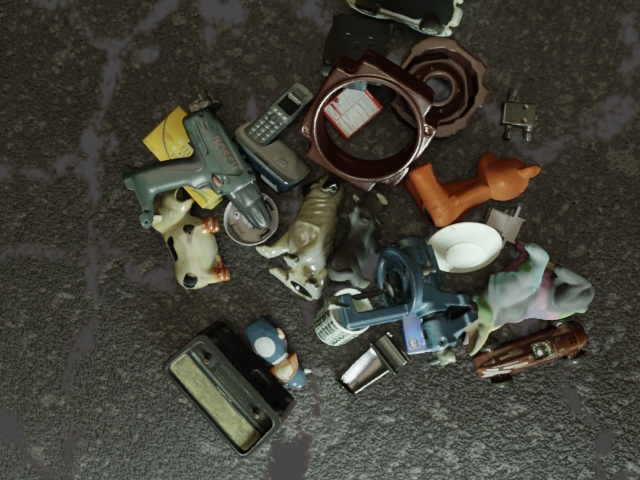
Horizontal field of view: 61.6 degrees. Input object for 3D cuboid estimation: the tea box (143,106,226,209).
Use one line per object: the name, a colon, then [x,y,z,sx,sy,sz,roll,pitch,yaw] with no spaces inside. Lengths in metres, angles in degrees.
tea box: [-0.230,-0.150,0.996,0.098,0.068,0.169,-44,87,4]

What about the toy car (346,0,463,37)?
toy car: [0.144,-0.408,0.919,0.202,0.056,0.073,19,99,3]

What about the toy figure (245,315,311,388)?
toy figure: [-0.080,0.214,0.998,0.064,0.058,0.154,-36,90,43]

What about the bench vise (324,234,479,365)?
bench vise: [0.125,0.105,0.866,0.241,0.129,0.223,-8,82,-22]

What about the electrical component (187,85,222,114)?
electrical component: [-0.206,-0.236,0.976,0.045,0.102,0.078,-36,93,11]

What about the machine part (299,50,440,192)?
machine part: [0.082,-0.196,0.910,0.201,0.087,0.201,30,122,-8]

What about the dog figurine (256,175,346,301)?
dog figurine: [0.000,-0.003,0.978,0.121,0.172,0.190,24,63,31]

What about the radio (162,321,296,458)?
radio: [-0.162,0.267,0.978,0.229,0.073,0.131,47,114,1]

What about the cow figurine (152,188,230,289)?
cow figurine: [-0.251,-0.004,0.995,0.127,0.085,0.194,-15,91,-1]

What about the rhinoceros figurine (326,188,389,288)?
rhinoceros figurine: [0.066,-0.005,0.949,0.073,0.112,0.190,3,54,41]

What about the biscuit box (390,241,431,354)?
biscuit box: [0.170,0.100,0.971,0.059,0.063,0.202,-9,90,6]

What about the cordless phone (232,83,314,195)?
cordless phone: [-0.056,-0.187,0.981,0.146,0.088,0.184,42,79,3]

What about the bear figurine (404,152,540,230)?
bear figurine: [0.263,-0.105,0.933,0.196,0.120,0.132,-31,85,3]

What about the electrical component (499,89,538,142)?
electrical component: [0.360,-0.225,0.970,0.063,0.021,0.094,5,91,4]

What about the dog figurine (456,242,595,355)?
dog figurine: [0.339,0.119,0.939,0.191,0.108,0.219,35,98,0]

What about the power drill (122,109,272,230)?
power drill: [-0.213,-0.090,0.914,0.207,0.086,0.231,-20,105,1]

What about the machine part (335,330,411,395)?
machine part: [0.094,0.236,0.992,0.139,0.039,0.084,-36,93,3]

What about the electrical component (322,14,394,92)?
electrical component: [0.065,-0.329,0.955,0.115,0.058,0.134,9,71,5]

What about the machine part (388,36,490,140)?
machine part: [0.210,-0.269,0.965,0.179,0.056,0.179,0,92,5]

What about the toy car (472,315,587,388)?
toy car: [0.377,0.198,0.962,0.202,0.053,0.089,-19,94,3]
